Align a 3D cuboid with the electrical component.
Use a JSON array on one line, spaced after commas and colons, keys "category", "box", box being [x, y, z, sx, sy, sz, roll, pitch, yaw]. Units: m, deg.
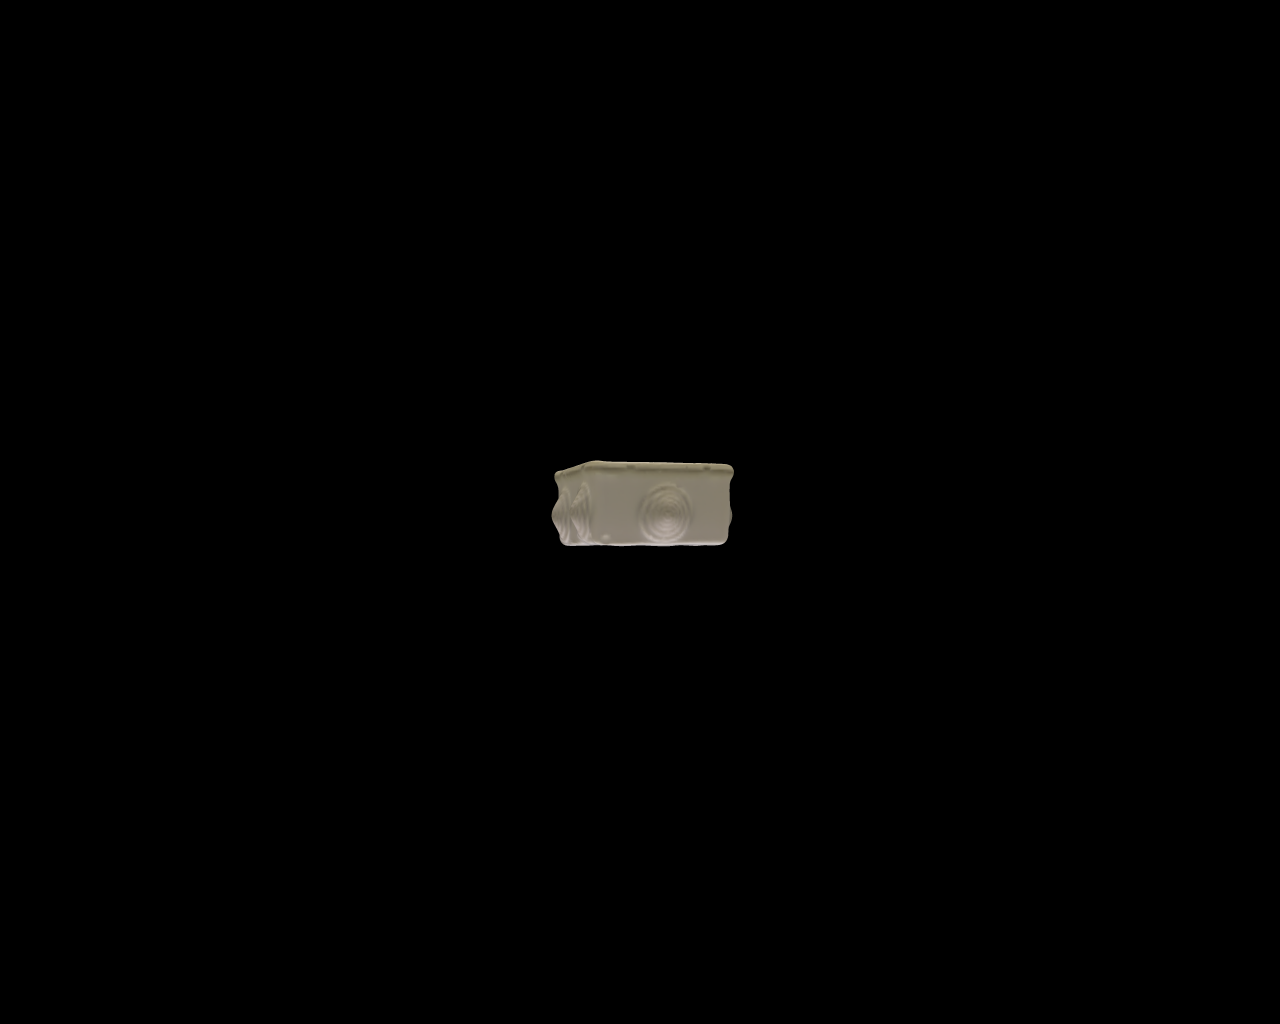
[{"category": "electrical component", "box": [0.001, -0.003, 0.650, 0.100, 0.048, 0.099, 1, -2, -19]}]
